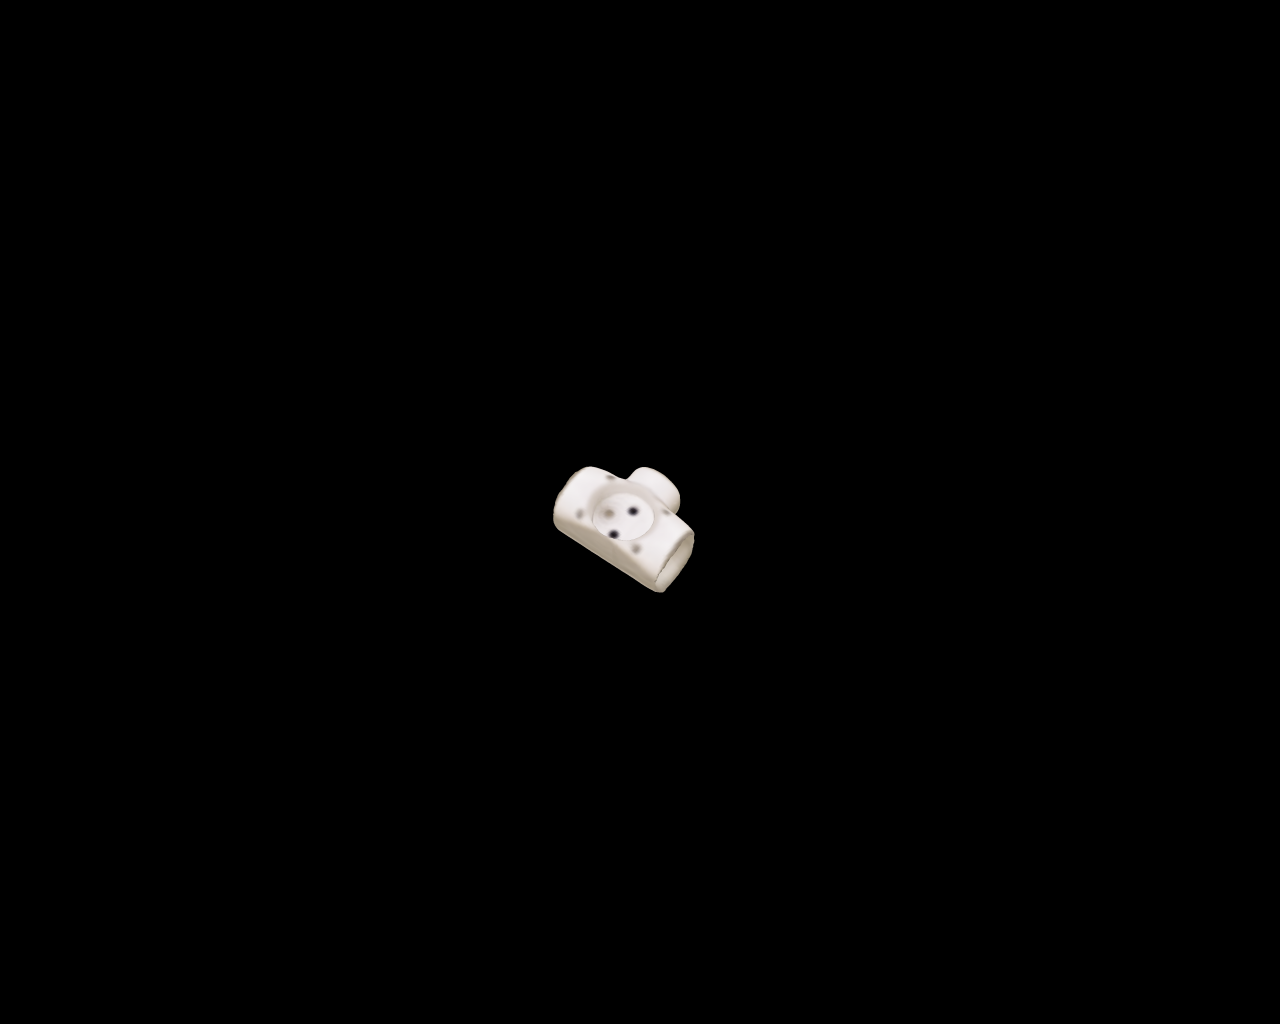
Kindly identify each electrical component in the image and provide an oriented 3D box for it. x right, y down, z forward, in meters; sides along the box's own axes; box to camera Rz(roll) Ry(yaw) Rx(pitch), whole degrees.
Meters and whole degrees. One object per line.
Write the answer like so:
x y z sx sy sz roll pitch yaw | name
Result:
0.001 -0.003 0.650 0.077 0.079 0.044 32 -26 18 | electrical component
